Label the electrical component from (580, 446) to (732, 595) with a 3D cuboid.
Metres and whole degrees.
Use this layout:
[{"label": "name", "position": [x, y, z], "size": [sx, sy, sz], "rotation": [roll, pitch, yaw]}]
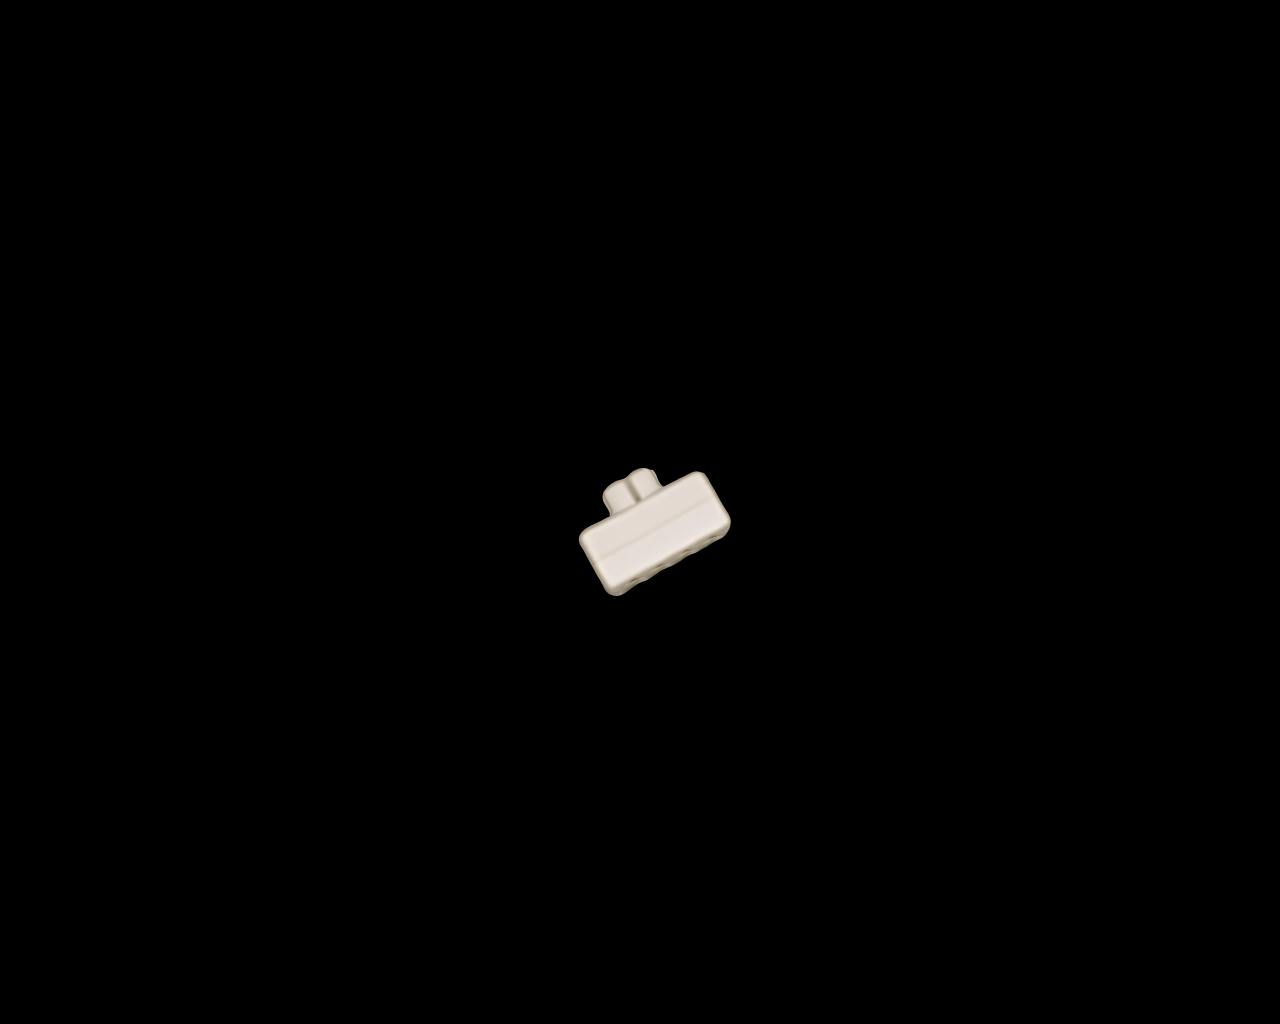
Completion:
[{"label": "electrical component", "position": [0.001, -0.003, 0.650], "size": [0.083, 0.075, 0.047], "rotation": [-28, -7, -4]}]
